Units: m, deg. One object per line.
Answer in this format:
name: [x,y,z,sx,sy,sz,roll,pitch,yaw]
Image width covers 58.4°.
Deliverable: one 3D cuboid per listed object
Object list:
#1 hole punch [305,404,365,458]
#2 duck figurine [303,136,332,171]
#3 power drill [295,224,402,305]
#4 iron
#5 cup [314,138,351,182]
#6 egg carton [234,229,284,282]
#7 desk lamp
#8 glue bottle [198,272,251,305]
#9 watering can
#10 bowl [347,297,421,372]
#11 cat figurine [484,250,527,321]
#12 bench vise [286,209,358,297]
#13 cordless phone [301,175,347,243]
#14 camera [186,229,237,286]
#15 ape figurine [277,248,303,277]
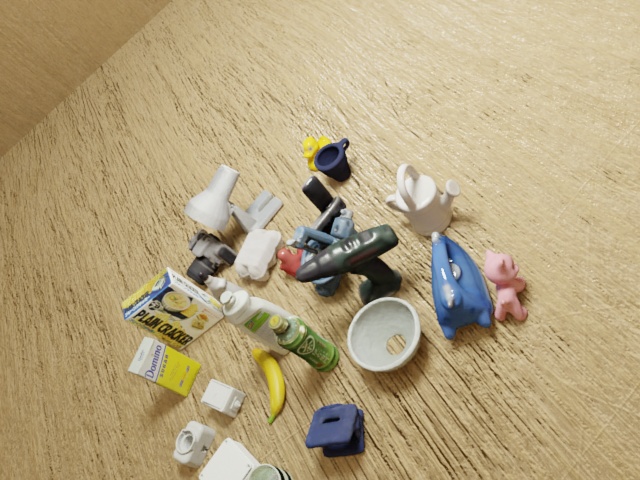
hole punch: [0.029,0.385,1.174,0.108,0.091,0.101,-17,52,24]
duck figurine: [-0.014,-0.264,1.646,0.077,0.086,0.105,13,69,39]
power drill: [0.086,0.066,1.271,0.229,0.209,0.075,-34,47,10]
iron: [0.268,0.067,1.195,0.118,0.142,0.258,-23,50,19]
cup: [0.051,-0.214,1.562,0.118,0.095,0.091,-49,46,-4]
egg carton: [-0.164,0.040,1.553,0.107,0.070,0.150,6,64,37]
desk lamp: [-0.246,-0.100,1.603,0.203,0.214,0.117,-51,47,-6]
glue bottle: [-0.257,0.125,1.485,0.078,0.174,0.037,-16,53,25]
watering can: [0.229,-0.101,1.298,0.172,0.195,0.101,-24,50,18]
bowl: [0.147,0.212,1.224,0.167,0.075,0.167,-17,52,24]
cat figurine: [0.363,0.083,1.136,0.067,0.118,0.128,-12,55,28]
bench vise: [0.002,0.006,1.360,0.121,0.220,0.207,-5,58,31]
cordless phone: [-0.015,-0.072,1.448,0.093,0.186,0.148,28,78,42]
camera: [-0.334,0.049,1.638,0.142,0.101,0.137,27,77,42]
ape figurine: [-0.075,0.051,1.470,0.077,0.092,0.076,-29,48,15]
